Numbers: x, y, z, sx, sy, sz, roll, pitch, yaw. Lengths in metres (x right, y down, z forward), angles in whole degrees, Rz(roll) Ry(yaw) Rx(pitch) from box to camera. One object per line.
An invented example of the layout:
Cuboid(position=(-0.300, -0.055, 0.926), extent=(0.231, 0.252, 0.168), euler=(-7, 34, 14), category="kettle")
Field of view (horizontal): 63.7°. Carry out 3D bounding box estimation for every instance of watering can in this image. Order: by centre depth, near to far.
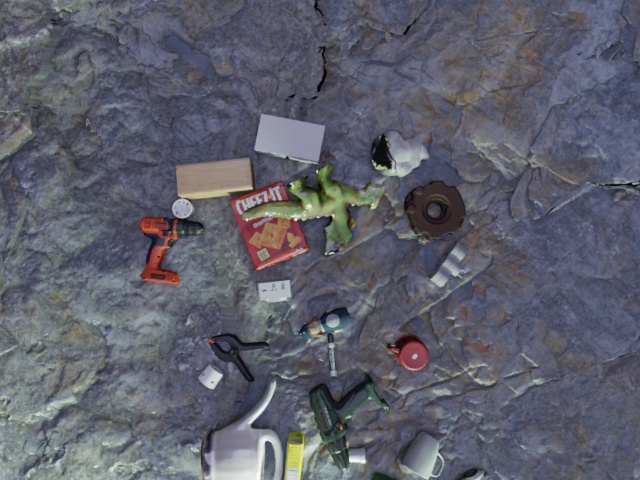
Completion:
Cuboid(position=(-0.213, 0.553, 1.407), extent=(0.224, 0.104, 0.349), euler=(0, 86, 0), category="watering can")

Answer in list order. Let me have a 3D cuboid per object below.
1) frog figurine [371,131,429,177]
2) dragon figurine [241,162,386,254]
Cuboid(position=(0.231, -0.255, 1.500), extent=(0.161, 0.120, 0.138), euler=(-18, 76, -38), category="frog figurine")
Cuboid(position=(0.004, -0.073, 1.441), extent=(0.413, 0.122, 0.241), euler=(-32, 98, -16), category="dragon figurine")
